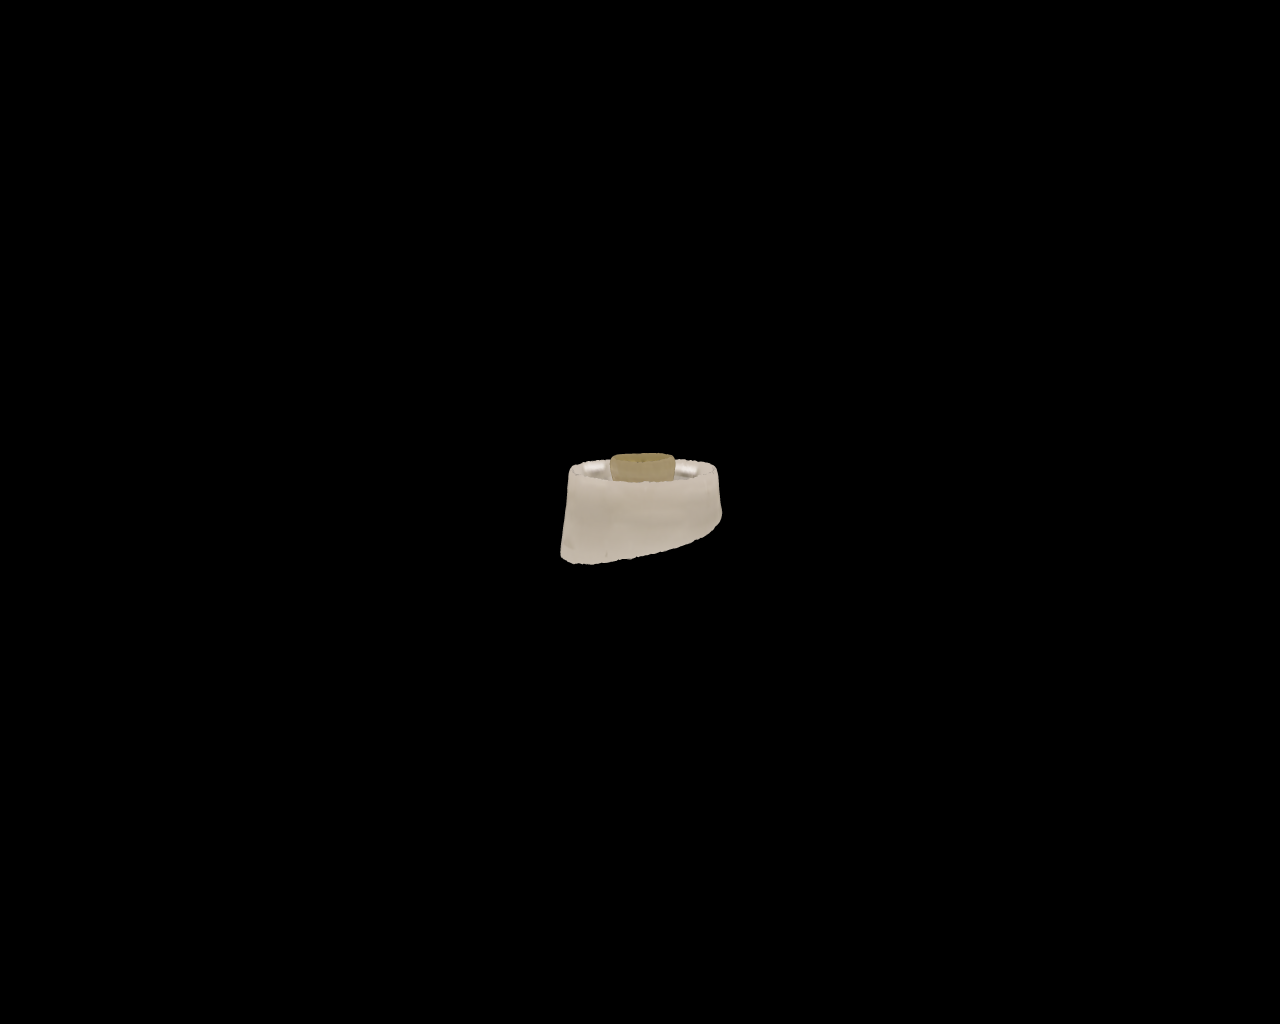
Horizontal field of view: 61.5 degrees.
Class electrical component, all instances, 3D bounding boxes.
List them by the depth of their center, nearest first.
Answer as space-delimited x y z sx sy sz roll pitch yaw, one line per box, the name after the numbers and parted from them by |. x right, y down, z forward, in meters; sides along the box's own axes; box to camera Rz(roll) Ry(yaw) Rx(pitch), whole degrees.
0.001 -0.003 0.650 0.099 0.064 0.099 0 11 0 | electrical component
